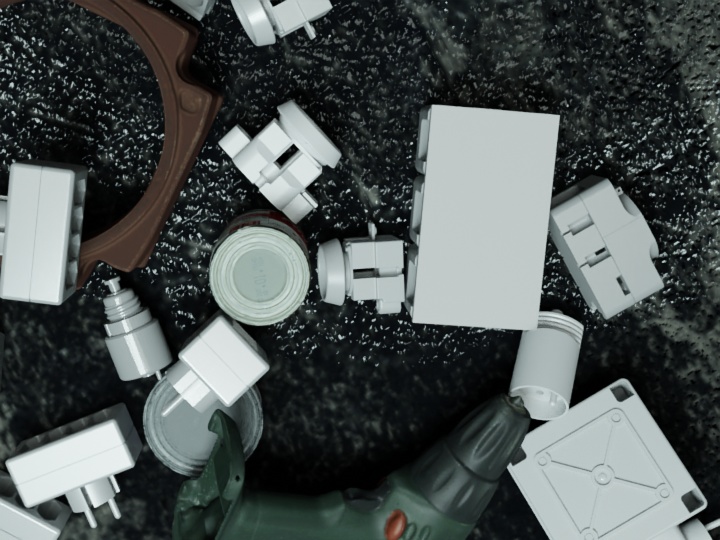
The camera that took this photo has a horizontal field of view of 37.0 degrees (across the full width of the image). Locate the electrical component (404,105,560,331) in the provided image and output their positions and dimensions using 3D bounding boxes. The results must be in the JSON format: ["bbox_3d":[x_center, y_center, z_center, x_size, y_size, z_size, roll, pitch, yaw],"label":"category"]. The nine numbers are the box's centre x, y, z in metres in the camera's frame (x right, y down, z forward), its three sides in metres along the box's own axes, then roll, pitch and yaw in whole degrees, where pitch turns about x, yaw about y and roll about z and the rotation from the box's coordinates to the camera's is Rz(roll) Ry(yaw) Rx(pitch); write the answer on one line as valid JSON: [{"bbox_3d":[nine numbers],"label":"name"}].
[{"bbox_3d":[0.083,-0.039,0.763,0.089,0.061,0.150,4,98,-5],"label":"electrical component"}]

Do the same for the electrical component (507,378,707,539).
[{"bbox_3d":[0.175,0.152,0.782,0.109,0.056,0.108,-31,73,1],"label":"electrical component"}]

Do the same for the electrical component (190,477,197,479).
[{"bbox_3d":[-0.115,0.189,0.795,0.040,0.040,0.078,15,98,-6],"label":"electrical component"}]

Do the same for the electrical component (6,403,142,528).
[{"bbox_3d":[-0.198,0.150,0.780,0.083,0.047,0.075,-21,100,0],"label":"electrical component"}]

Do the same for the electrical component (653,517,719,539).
[{"bbox_3d":[0.248,0.215,0.823,0.079,0.043,0.077,-25,100,0],"label":"electrical component"}]

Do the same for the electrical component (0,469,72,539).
[{"bbox_3d":[-0.268,0.193,0.782,0.083,0.047,0.075,31,95,-8],"label":"electrical component"}]

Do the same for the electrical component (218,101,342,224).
[{"bbox_3d":[-0.051,-0.080,0.750,0.057,0.058,0.078,-43,99,6],"label":"electrical component"}]

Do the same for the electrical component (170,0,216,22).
[{"bbox_3d":[-0.138,-0.233,0.716,0.121,0.079,0.063,34,73,-8],"label":"electrical component"}]

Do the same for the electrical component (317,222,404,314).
[{"bbox_3d":[0.000,0.000,0.772,0.055,0.048,0.066,-4,99,-11],"label":"electrical component"}]

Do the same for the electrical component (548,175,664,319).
[{"bbox_3d":[0.177,-0.019,0.778,0.056,0.050,0.089,-30,99,1],"label":"electrical component"}]

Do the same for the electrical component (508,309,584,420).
[{"bbox_3d":[0.136,0.063,0.782,0.043,0.043,0.081,25,54,-7],"label":"electrical component"}]

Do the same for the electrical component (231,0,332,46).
[{"bbox_3d":[-0.056,-0.185,0.740,0.055,0.048,0.066,-29,100,-7],"label":"electrical component"}]

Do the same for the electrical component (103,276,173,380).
[{"bbox_3d":[-0.164,0.043,0.770,0.040,0.040,0.078,-20,99,-1],"label":"electrical component"}]

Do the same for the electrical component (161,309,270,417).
[{"bbox_3d":[-0.104,0.070,0.720,0.076,0.083,0.047,-43,96,-4],"label":"electrical component"}]

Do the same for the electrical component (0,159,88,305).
[{"bbox_3d":[-0.214,-0.027,0.666,0.076,0.047,0.083,7,98,-5],"label":"electrical component"}]
